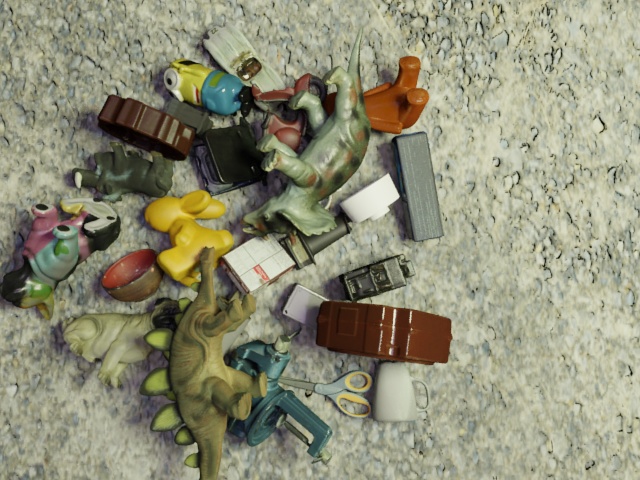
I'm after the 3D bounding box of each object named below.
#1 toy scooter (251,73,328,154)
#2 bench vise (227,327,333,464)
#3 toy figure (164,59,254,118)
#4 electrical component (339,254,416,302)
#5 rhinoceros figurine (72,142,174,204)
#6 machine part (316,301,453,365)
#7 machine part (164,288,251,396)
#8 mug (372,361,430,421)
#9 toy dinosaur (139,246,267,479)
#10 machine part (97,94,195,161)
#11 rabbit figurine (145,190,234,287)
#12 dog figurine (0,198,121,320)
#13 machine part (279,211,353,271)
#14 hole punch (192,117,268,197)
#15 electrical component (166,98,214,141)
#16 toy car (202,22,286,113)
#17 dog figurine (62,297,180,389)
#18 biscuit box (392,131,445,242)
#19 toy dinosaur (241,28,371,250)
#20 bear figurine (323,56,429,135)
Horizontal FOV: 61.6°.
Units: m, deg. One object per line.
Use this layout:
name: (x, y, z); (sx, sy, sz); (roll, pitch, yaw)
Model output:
toy scooter: (-0.070, -0.226, 1.002); (0.135, 0.075, 0.183); (11, 115, -12)
bench vise: (-0.064, 0.291, 0.954); (0.241, 0.128, 0.223); (35, 98, 24)
toy figure: (-0.209, -0.285, 1.015); (0.180, 0.089, 0.082); (17, 114, 12)
electrical component: (0.106, 0.070, 0.996); (0.134, 0.115, 0.058); (-19, 89, -1)
rhinoceros figurine: (-0.369, -0.121, 1.013); (0.190, 0.073, 0.112); (6, 87, 6)
machine part: (0.108, 0.162, 0.930); (0.201, 0.201, 0.087); (-2, 77, 42)
machine part: (-0.207, 0.192, 0.998); (0.079, 0.079, 0.243); (35, 86, 1)
mug: (0.149, 0.280, 1.002); (0.110, 0.080, 0.107); (-5, 77, 4)
toy dinosaur: (-0.193, 0.243, 0.895); (0.199, 0.105, 0.471); (-7, 81, 20)
machine part: (-0.312, -0.201, 0.972); (0.179, 0.179, 0.056); (21, 84, 0)
rabbit figurine: (-0.253, -0.022, 0.994); (0.162, 0.121, 0.173); (-47, 70, 2)
dog figurine: (-0.478, 0.038, 0.989); (0.109, 0.191, 0.219); (37, 116, 18)
machine part: (-0.002, -0.003, 1.037); (0.139, 0.039, 0.084); (-32, 79, -1)
hole punch: (-0.174, -0.150, 1.025); (0.116, 0.092, 0.142); (-17, 83, -37)
electrical component: (-0.270, -0.234, 1.026); (0.119, 0.075, 0.047); (24, 86, 3)
toy car: (-0.145, -0.335, 1.044); (0.073, 0.056, 0.201); (-41, 89, -4)
dog figurine: (-0.356, 0.155, 0.996); (0.172, 0.121, 0.190); (45, 72, -2)
biscuit box: (0.185, -0.102, 1.020); (0.063, 0.059, 0.202); (-11, 98, -2)
toy dinosaur: (0.014, -0.158, 0.940); (0.405, 0.131, 0.192); (-51, 123, -6)
bear figurine: (0.090, -0.263, 1.015); (0.196, 0.131, 0.120); (0, 63, -6)
